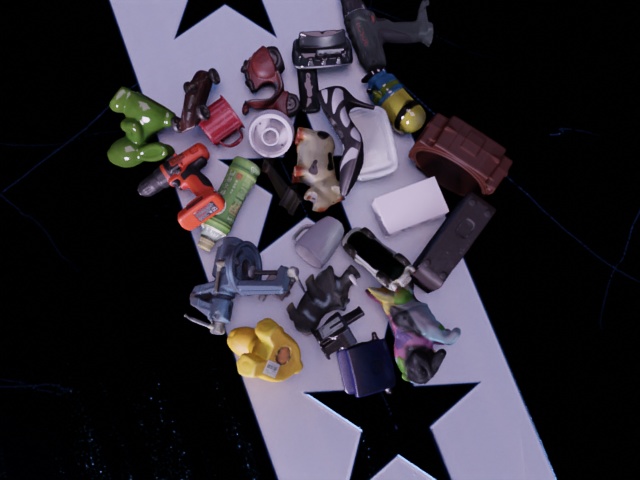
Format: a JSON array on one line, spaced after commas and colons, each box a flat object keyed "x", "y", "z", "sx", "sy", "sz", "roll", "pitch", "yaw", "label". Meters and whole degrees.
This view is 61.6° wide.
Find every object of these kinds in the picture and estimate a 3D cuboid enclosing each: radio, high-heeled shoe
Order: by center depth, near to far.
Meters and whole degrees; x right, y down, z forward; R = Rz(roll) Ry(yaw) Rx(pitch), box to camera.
[{"x": 0.032, "y": -0.225, "z": 1.194, "sx": 0.145, "sy": 0.086, "sz": 0.248, "roll": 14, "pitch": 78, "yaw": 14, "label": "high-heeled shoe"}, {"x": 0.291, "y": 0.006, "z": 1.201, "sx": 0.073, "sy": 0.131, "sz": 0.229, "roll": 36, "pitch": 81, "yaw": 4, "label": "radio"}]

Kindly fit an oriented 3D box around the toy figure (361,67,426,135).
[{"x": 0.174, "y": -0.327, "z": 1.268, "sx": 0.082, "sy": 0.089, "sz": 0.180, "roll": -35, "pitch": 87, "yaw": 0, "label": "toy figure"}]

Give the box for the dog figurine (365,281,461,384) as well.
[{"x": 0.181, "y": 0.186, "z": 1.183, "sx": 0.219, "sy": 0.108, "sz": 0.191, "roll": 34, "pitch": 84, "yaw": 7, "label": "dog figurine"}]

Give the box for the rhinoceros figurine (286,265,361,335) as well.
[{"x": 0.009, "y": 0.125, "z": 1.196, "sx": 0.112, "sy": 0.073, "sz": 0.190, "roll": 42, "pitch": 82, "yaw": 5, "label": "rhinoceros figurine"}]

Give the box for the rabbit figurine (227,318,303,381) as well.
[{"x": -0.120, "y": 0.225, "z": 1.144, "sx": 0.162, "sy": 0.173, "sz": 0.122, "roll": 24, "pitch": 78, "yaw": -45, "label": "rabbit figurine"}]

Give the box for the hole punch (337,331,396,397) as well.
[{"x": 0.105, "y": 0.277, "z": 1.172, "sx": 0.116, "sy": 0.092, "sz": 0.142, "roll": -13, "pitch": 79, "yaw": -9, "label": "hole punch"}]

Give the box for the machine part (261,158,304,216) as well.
[{"x": -0.088, "y": -0.125, "z": 1.228, "sx": 0.039, "sy": 0.084, "sz": 0.139, "roll": -26, "pitch": 74, "yaw": -27, "label": "machine part"}]

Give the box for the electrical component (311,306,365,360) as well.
[{"x": 0.046, "y": 0.192, "z": 1.150, "sx": 0.119, "sy": 0.075, "sz": 0.047, "roll": -33, "pitch": 122, "yaw": -6, "label": "electrical component"}]

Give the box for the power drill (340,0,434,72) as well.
[{"x": 0.164, "y": -0.531, "z": 1.305, "sx": 0.207, "sy": 0.086, "sz": 0.232, "roll": -9, "pitch": 83, "yaw": -8, "label": "power drill"}]

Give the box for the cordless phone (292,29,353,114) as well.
[{"x": 0.010, "y": -0.399, "z": 1.286, "sx": 0.147, "sy": 0.089, "sz": 0.184, "roll": -5, "pitch": 93, "yaw": -5, "label": "cordless phone"}]

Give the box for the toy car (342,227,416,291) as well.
[{"x": 0.125, "y": 0.039, "z": 1.182, "sx": 0.073, "sy": 0.056, "sz": 0.202, "roll": -43, "pitch": 50, "yaw": -7, "label": "toy car"}]

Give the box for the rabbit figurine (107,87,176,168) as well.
[{"x": -0.408, "y": -0.236, "z": 1.226, "sx": 0.159, "sy": 0.121, "sz": 0.170, "roll": 29, "pitch": 99, "yaw": -5, "label": "rabbit figurine"}]

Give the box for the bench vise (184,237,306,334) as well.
[{"x": -0.158, "y": 0.093, "z": 1.144, "sx": 0.241, "sy": 0.128, "sz": 0.224, "roll": -4, "pitch": 53, "yaw": 25, "label": "bench vise"}]

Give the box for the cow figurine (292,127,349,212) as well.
[{"x": 0.000, "y": -0.157, "z": 1.235, "sx": 0.127, "sy": 0.085, "sz": 0.195, "roll": 3, "pitch": 75, "yaw": -6, "label": "cow figurine"}]

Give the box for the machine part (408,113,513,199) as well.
[{"x": 0.305, "y": -0.177, "z": 1.195, "sx": 0.201, "sy": 0.201, "sz": 0.087, "roll": 34, "pitch": 85, "yaw": 2, "label": "machine part"}]

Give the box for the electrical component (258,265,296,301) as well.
[{"x": -0.096, "y": 0.107, "z": 1.218, "sx": 0.063, "sy": 0.021, "sz": 0.094, "roll": 35, "pitch": 80, "yaw": 2, "label": "electrical component"}]

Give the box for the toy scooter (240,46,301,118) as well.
[{"x": -0.135, "y": -0.360, "z": 1.266, "sx": 0.135, "sy": 0.075, "sz": 0.183, "roll": -21, "pitch": 88, "yaw": -5, "label": "toy scooter"}]

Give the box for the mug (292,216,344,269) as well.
[{"x": -0.003, "y": -0.004, "z": 1.220, "sx": 0.110, "sy": 0.080, "sz": 0.107, "roll": 27, "pitch": 64, "yaw": 39, "label": "mug"}]

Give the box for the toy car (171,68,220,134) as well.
[{"x": -0.282, "y": -0.317, "z": 1.208, "sx": 0.089, "sy": 0.053, "sz": 0.202, "roll": -16, "pitch": 45, "yaw": 22, "label": "toy car"}]
